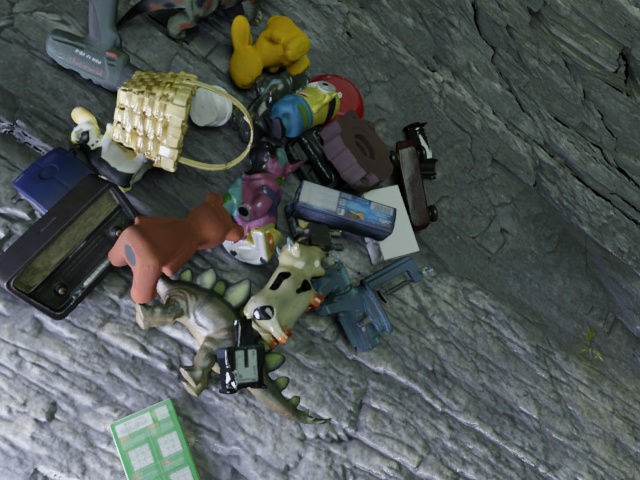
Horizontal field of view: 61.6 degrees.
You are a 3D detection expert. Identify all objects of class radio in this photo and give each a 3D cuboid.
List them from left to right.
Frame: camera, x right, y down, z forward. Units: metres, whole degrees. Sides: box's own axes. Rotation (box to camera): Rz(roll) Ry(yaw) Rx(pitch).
[{"bbox_3d":[-0.409,0.013,0.895,0.073,0.131,0.229,24,64,35],"label":"radio"}]

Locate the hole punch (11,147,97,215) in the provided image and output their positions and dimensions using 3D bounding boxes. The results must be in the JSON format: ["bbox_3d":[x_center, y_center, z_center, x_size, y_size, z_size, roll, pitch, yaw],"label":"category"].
[{"bbox_3d":[-0.459,-0.098,0.938,0.116,0.092,0.142,42,70,-2],"label":"hole punch"}]

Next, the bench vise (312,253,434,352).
[{"bbox_3d":[0.102,0.095,1.066,0.241,0.129,0.223,-28,95,-5],"label":"bench vise"}]

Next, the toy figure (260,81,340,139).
[{"bbox_3d":[-0.036,-0.256,1.077,0.082,0.089,0.180,39,58,17],"label":"toy figure"}]

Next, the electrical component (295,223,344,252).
[{"bbox_3d":[-0.002,-0.003,1.039,0.094,0.021,0.063,8,43,-17],"label":"electrical component"}]

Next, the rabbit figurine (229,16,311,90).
[{"bbox_3d":[-0.124,-0.396,1.132,0.173,0.122,0.162,-39,89,-6],"label":"rabbit figurine"}]

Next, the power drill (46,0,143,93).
[{"bbox_3d":[-0.382,-0.388,1.020,0.232,0.086,0.207,15,106,-10],"label":"power drill"}]

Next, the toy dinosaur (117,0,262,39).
[{"bbox_3d":[-0.211,-0.514,1.084,0.405,0.192,0.131,-31,86,-26],"label":"toy dinosaur"}]

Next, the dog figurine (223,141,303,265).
[{"bbox_3d":[-0.108,-0.082,1.054,0.219,0.109,0.191,-54,136,-42],"label":"dog figurine"}]

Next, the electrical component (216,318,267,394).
[{"bbox_3d":[-0.133,0.193,0.896,0.075,0.048,0.119,-4,80,-31],"label":"electrical component"}]

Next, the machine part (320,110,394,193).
[{"bbox_3d":[0.080,-0.184,1.116,0.179,0.056,0.179,29,45,-33],"label":"machine part"}]

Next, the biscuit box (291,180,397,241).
[{"bbox_3d":[0.048,-0.055,1.064,0.203,0.063,0.059,17,67,-12],"label":"biscuit box"}]

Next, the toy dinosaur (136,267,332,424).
[{"bbox_3d":[-0.169,0.182,0.962,0.198,0.105,0.471,-38,92,-26],"label":"toy dinosaur"}]

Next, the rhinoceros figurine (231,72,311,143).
[{"bbox_3d":[-0.095,-0.279,1.112,0.190,0.073,0.112,-47,139,-13],"label":"rhinoceros figurine"}]

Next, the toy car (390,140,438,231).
[{"bbox_3d":[0.203,-0.120,1.199,0.089,0.053,0.202,-13,93,-10],"label":"toy car"}]

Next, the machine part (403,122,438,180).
[{"bbox_3d":[0.230,-0.208,1.253,0.084,0.039,0.139,-3,79,-16],"label":"machine part"}]

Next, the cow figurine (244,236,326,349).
[{"bbox_3d":[-0.058,0.082,0.961,0.127,0.085,0.195,47,59,-7],"label":"cow figurine"}]

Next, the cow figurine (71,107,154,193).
[{"bbox_3d":[-0.401,-0.165,0.990,0.167,0.068,0.098,37,77,-6],"label":"cow figurine"}]

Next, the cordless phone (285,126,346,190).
[{"bbox_3d":[0.029,-0.187,1.160,0.184,0.089,0.146,-31,87,-36],"label":"cordless phone"}]

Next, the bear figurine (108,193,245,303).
[{"bbox_3d":[-0.239,0.003,0.911,0.196,0.132,0.120,-25,70,-43],"label":"bear figurine"}]
